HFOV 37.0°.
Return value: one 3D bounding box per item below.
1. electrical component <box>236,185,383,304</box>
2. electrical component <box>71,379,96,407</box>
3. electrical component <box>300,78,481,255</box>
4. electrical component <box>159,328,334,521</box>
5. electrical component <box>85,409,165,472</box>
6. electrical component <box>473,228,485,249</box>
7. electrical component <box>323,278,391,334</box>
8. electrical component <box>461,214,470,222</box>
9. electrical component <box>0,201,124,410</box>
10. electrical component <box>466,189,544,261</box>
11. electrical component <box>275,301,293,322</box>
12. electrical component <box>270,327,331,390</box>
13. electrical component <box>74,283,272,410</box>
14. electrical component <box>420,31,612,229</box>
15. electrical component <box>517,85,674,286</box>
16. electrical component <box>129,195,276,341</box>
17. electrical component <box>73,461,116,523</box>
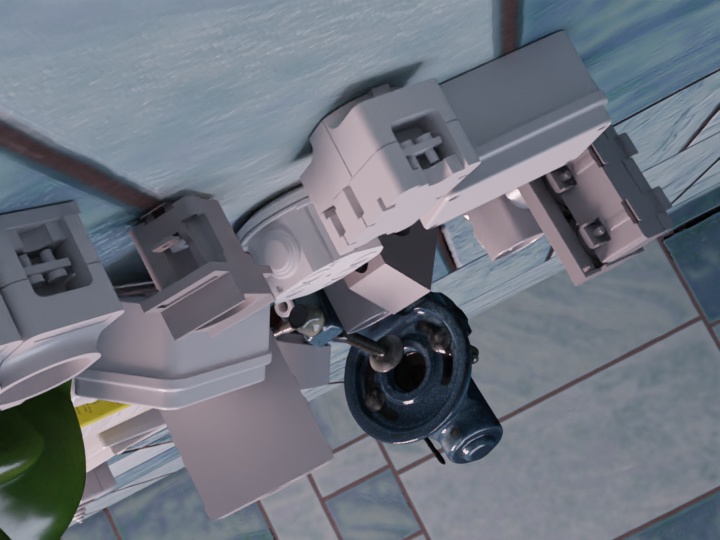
[{"bbox_3d":[-0.030,-0.019,0.650,0.080,0.051,0.080,-27,172,-4],"label":"electrical component"},{"bbox_3d":[-0.211,0.082,0.759,0.061,0.035,0.035,-17,167,-41],"label":"electrical component"},{"bbox_3d":[0.011,-0.054,0.542,0.050,0.055,0.089,-23,171,-27],"label":"electrical component"},{"bbox_3d":[-0.091,0.082,0.731,0.089,0.150,0.061,-26,170,-8],"label":"electrical component"},{"bbox_3d":[-0.222,0.138,0.976,0.062,0.061,0.096,-33,170,35],"label":"electrical component"},{"bbox_3d":[0.133,-0.042,1.064,0.048,0.048,0.062,-29,165,15],"label":"electrical component"},{"bbox_3d":[0.000,0.000,0.772,0.043,0.077,0.079,-31,171,24],"label":"electrical component"},{"bbox_3d":[0.107,-0.068,0.828,0.044,0.044,0.065,-21,165,-39],"label":"electrical component"},{"bbox_3d":[-0.182,0.031,0.429,0.089,0.061,0.150,-34,170,40],"label":"electrical component"},{"bbox_3d":[0.107,-0.058,0.759,0.079,0.077,0.043,-34,169,39],"label":"electrical component"},{"bbox_3d":[-0.051,0.032,0.936,0.048,0.048,0.062,-31,164,24],"label":"electrical component"},{"bbox_3d":[-0.075,0.084,0.946,0.099,0.064,0.099,9,180,0],"label":"electrical component"},{"bbox_3d":[-0.109,0.041,0.637,0.078,0.057,0.113,5,-174,24],"label":"electrical component"},{"bbox_3d":[0.075,-0.076,0.605,0.113,0.057,0.078,-26,172,-12],"label":"electrical component"},{"bbox_3d":[0.139,-0.061,0.683,0.079,0.121,0.063,-19,166,-47],"label":"electrical component"},{"bbox_3d":[-0.081,-0.002,0.542,0.042,0.063,0.081,-29,171,12],"label":"electrical component"},{"bbox_3d":[-0.274,0.188,1.002,0.062,0.096,0.061,-31,172,27],"label":"electrical component"}]
